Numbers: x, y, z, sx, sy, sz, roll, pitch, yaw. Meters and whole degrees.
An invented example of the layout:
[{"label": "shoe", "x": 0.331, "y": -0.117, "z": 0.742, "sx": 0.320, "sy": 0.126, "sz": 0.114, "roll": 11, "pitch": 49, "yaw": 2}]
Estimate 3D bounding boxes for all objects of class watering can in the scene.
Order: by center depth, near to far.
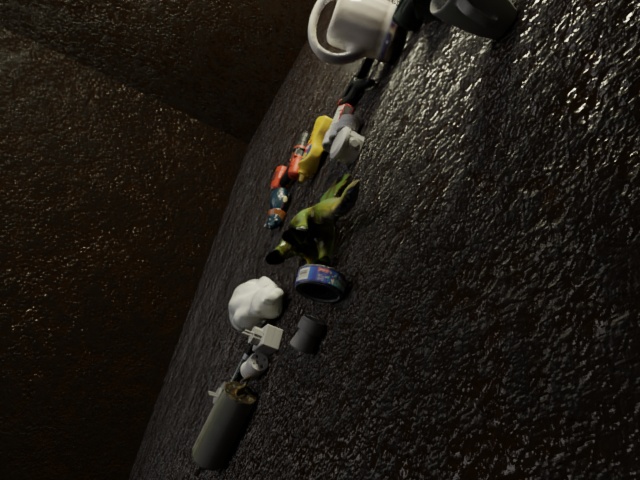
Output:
[{"label": "watering can", "x": 0.104, "y": -0.553, "z": 1.235, "sx": 0.102, "sy": 0.224, "sz": 0.353, "roll": 105, "pitch": -176, "yaw": -71}]

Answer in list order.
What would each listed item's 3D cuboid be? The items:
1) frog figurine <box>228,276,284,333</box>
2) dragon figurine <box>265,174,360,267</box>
[{"label": "frog figurine", "x": -0.150, "y": 0.148, "z": 1.198, "sx": 0.139, "sy": 0.123, "sz": 0.157, "roll": -51, "pitch": -2, "yaw": -21}, {"label": "dragon figurine", "x": 0.003, "y": -0.053, "z": 1.046, "sx": 0.402, "sy": 0.121, "sz": 0.249, "roll": -48, "pitch": 16, "yaw": 44}]
